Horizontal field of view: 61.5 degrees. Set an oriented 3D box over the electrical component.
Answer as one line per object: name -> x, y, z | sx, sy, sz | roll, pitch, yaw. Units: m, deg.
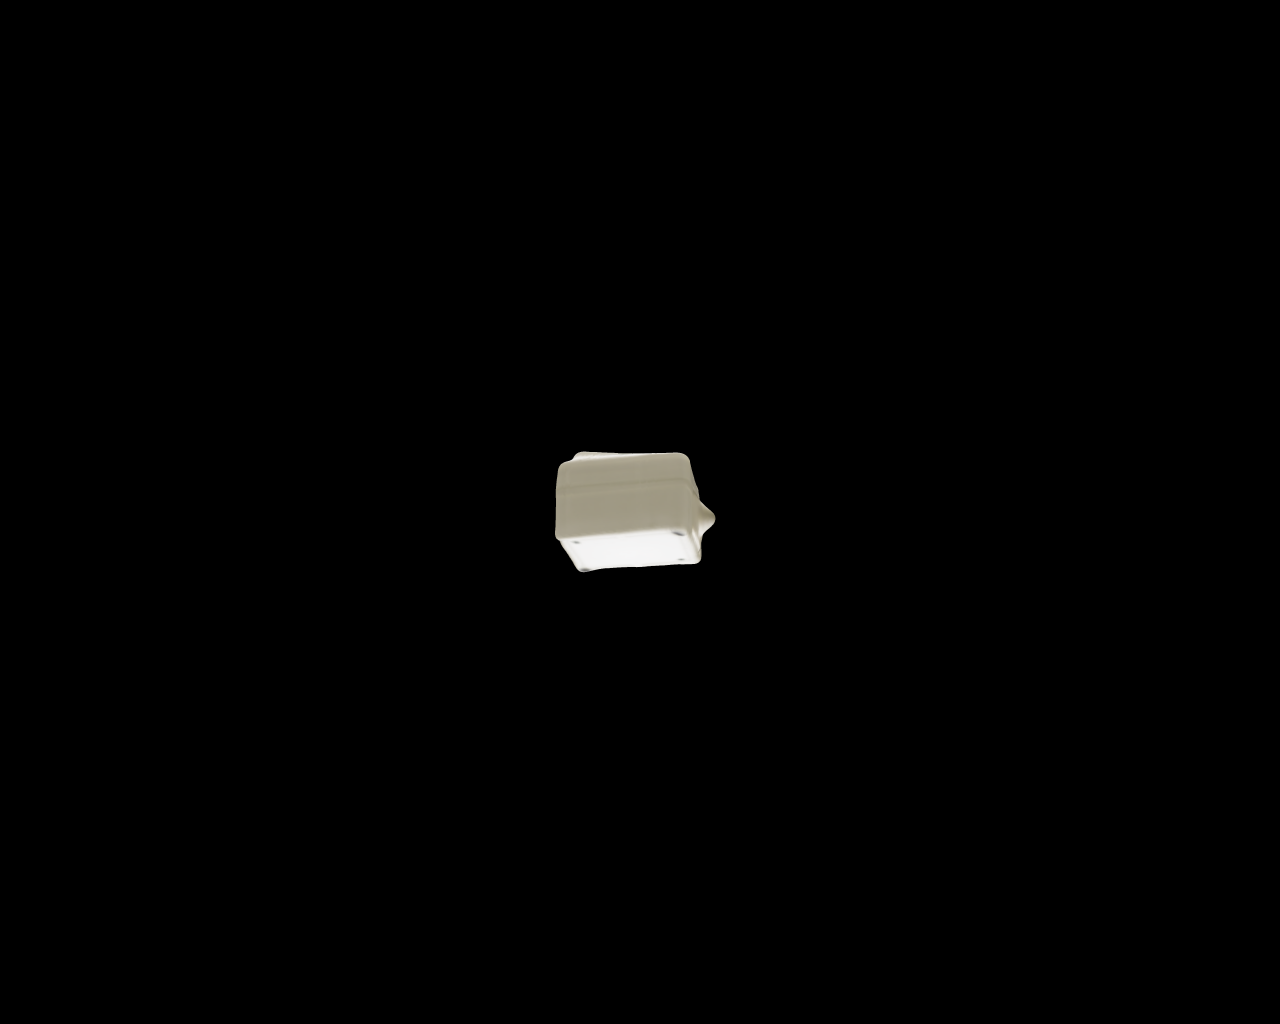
electrical component -> 0.001, -0.003, 0.650 | 0.096, 0.061, 0.061 | -4, -24, 9
